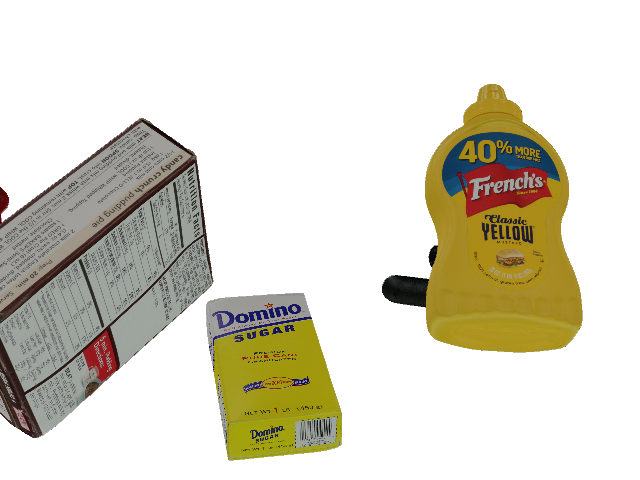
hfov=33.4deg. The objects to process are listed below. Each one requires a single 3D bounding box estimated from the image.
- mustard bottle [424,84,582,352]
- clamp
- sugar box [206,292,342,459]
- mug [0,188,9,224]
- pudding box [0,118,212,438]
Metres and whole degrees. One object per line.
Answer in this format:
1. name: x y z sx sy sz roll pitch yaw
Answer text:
1. mustard bottle: 0.119 -0.023 0.714 0.096 0.191 0.058 3 -29 -1
2. clamp: 0.152 0.047 0.977 0.171 0.039 0.120 17 29 15
3. sugar box: -0.044 0.109 0.908 0.093 0.048 0.176 -4 33 -11
4. mug: -0.240 0.018 0.635 0.093 0.081 0.117 17 28 27
5. pudding box: -0.097 0.017 0.444 0.039 0.090 0.113 31 58 23
